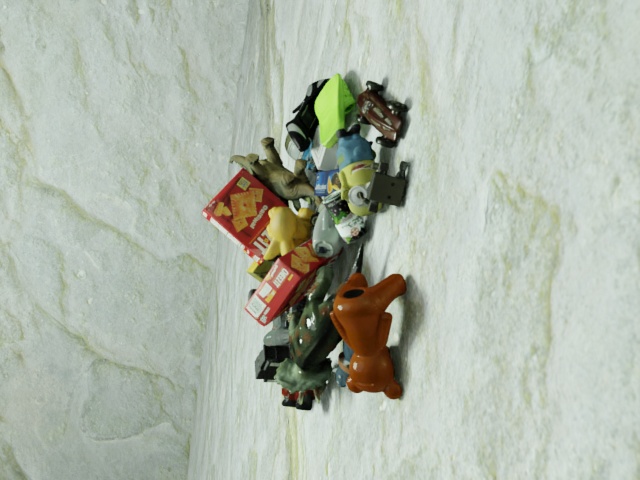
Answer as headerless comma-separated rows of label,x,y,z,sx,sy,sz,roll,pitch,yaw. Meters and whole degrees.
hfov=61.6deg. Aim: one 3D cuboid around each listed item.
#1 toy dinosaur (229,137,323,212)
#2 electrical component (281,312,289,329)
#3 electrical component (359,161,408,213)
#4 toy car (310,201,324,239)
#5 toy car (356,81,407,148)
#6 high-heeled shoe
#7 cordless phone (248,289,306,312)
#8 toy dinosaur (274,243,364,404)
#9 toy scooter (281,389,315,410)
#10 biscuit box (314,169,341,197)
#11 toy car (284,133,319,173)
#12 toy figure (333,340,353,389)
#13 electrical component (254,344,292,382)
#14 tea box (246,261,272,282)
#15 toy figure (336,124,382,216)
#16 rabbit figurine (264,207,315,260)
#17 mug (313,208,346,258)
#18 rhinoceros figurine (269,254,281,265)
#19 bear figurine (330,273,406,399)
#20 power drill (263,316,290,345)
toy dinosaur,-0.135,-0.176,1.504,0.472,0.105,0.198,37,155,37
electrical component,-0.062,0.217,1.416,0.048,0.075,0.119,150,122,-66
electrical component,0.115,-0.099,0.993,0.045,0.078,0.102,-117,34,-78
toy car,-0.003,-0.004,1.319,0.073,0.056,0.201,-57,-17,-64
toy car,0.117,-0.255,1.084,0.202,0.053,0.089,-111,35,-55
high-heeled shoe,-0.011,-0.324,1.386,0.145,0.086,0.249,-32,40,19
cordless phone,-0.089,0.186,1.329,0.089,0.184,0.146,142,132,-59
toy dinosaur,-0.001,0.191,1.106,0.404,0.131,0.192,110,169,-47
toy scooter,-0.047,0.343,1.314,0.184,0.075,0.135,135,141,-69
biscuit box,0.046,-0.127,1.231,0.203,0.059,0.062,-167,84,-71
toy car,-0.046,-0.260,1.481,0.162,0.103,0.109,-99,23,-44
toy figure,0.067,0.229,1.057,0.064,0.058,0.154,-100,19,-56
electrical component,-0.116,0.339,1.465,0.134,0.115,0.058,118,154,-44
tea box,-0.135,0.044,1.578,0.169,0.068,0.098,-56,15,-14
toy figure,0.080,-0.136,1.074,0.082,0.089,0.180,-21,72,20
rabbit figurine,-0.090,-0.022,1.327,0.173,0.122,0.162,79,-154,-75
mug,0.024,-0.021,1.163,0.107,0.081,0.109,-69,-16,-45
rhinoceros figurine,-0.078,0.059,1.474,0.190,0.112,0.073,-57,0,26
bear figurine,0.095,0.170,0.947,0.120,0.132,0.195,-5,111,38
power drill,-0.108,0.219,1.559,0.232,0.086,0.207,130,136,-59
